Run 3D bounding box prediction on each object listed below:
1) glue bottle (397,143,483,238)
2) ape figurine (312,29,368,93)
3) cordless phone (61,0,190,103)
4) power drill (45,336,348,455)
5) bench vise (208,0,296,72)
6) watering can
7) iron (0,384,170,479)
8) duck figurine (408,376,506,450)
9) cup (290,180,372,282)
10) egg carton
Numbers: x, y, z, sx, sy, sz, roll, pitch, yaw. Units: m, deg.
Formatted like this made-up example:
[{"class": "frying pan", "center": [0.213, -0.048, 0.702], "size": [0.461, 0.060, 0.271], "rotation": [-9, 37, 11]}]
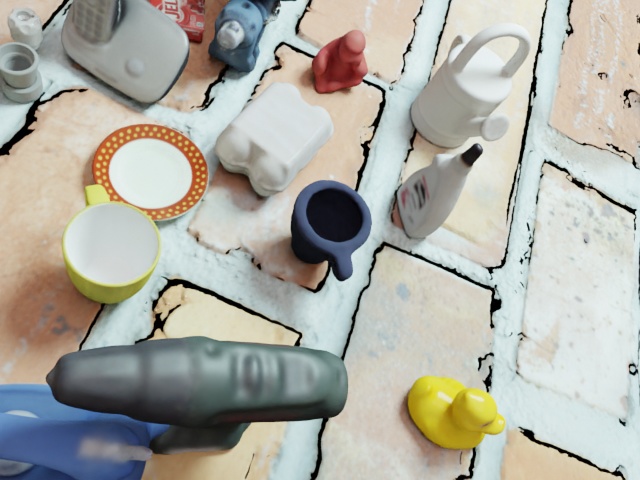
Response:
[{"class": "glue bottle", "center": [0.149, -0.069, 0.703], "size": [0.037, 0.173, 0.078], "rotation": [-5, 68, -22]}, {"class": "ape figurine", "center": [0.034, -0.253, 0.794], "size": [0.078, 0.092, 0.076], "rotation": [24, 60, -8]}, {"class": "cordless phone", "center": [-0.218, -0.259, 0.650], "size": [0.147, 0.185, 0.094], "rotation": [31, 59, -4]}, {"class": "power drill", "center": [-0.101, 0.136, 0.494], "size": [0.230, 0.208, 0.075], "rotation": [2, 65, -19]}, {"class": "bench vise", "center": [-0.063, -0.331, 0.720], "size": [0.122, 0.219, 0.207], "rotation": [8, 64, -16]}, {"class": "watering can", "center": [0.214, -0.212, 0.782], "size": [0.101, 0.194, 0.173], "rotation": [-21, 74, -27]}, {"class": "iron", "center": [-0.256, 0.164, 0.463], "size": [0.259, 0.141, 0.118], "rotation": [13, 62, -14]}, {"class": "duck figurine", "center": [0.156, 0.187, 0.636], "size": [0.104, 0.086, 0.077], "rotation": [33, 59, -3]}, {"class": "cup", "center": [0.006, 0.002, 0.662], "size": [0.092, 0.095, 0.117], "rotation": [-6, 68, -22]}, {"class": "egg carton", "center": [-0.055, -0.129, 0.716], "size": [0.107, 0.069, 0.150], "rotation": [37, 59, -1]}]
